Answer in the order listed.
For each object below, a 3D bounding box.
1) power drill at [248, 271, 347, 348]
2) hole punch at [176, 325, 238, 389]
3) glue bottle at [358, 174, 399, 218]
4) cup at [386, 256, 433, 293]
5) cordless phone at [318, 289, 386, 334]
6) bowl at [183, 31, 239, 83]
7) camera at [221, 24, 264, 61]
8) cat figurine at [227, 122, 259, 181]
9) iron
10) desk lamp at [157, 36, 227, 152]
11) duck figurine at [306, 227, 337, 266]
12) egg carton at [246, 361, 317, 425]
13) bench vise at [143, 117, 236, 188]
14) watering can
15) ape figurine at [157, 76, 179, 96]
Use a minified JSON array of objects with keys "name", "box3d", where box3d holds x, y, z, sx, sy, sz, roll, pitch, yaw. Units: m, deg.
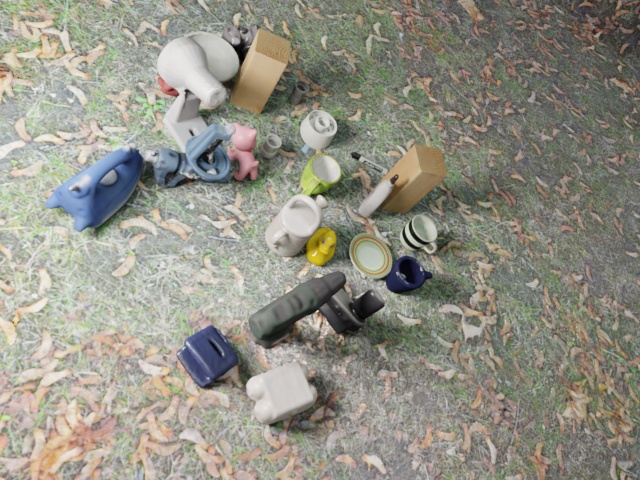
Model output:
[{"name":"power drill","box3d":[-0.067,0.156,1.245,0.230,0.208,0.075,-28,79,-36]},{"name":"hole punch","box3d":[-0.229,0.234,1.190,0.101,0.091,0.108,-35,83,-37]},{"name":"glue bottle","box3d":[0.166,-0.129,1.547,0.037,0.173,0.078,34,53,-7]},{"name":"cup","box3d":[0.226,0.101,1.503,0.118,0.094,0.091,7,61,-25]},{"name":"cordless phone","box3d":[0.075,0.133,1.348,0.147,0.184,0.094,46,53,2]},{"name":"bowl","box3d":[-0.307,-0.476,1.546,0.168,0.074,0.167,13,59,-22]},{"name":"camera","box3d":[-0.198,-0.534,1.619,0.143,0.100,0.136,0,64,-28]},{"name":"cat figurine","box3d":[-0.186,-0.231,1.450,0.067,0.117,0.127,-12,70,-32]},{"name":"iron","box3d":[-0.461,-0.143,1.241,0.119,0.141,0.259,38,53,-4]},{"name":"desk lamp","box3d":[-0.307,-0.349,1.390,0.118,0.213,0.203,-28,79,-36]},{"name":"duck figurine","box3d":[0.013,0.005,1.447,0.078,0.086,0.104,26,55,-13]},{"name":"egg carton","box3d":[-0.081,0.329,1.231,0.151,0.069,0.107,-15,72,-33]},{"name":"bench vise","box3d":[-0.284,-0.191,1.312,0.208,0.219,0.121,-21,75,-34]},{"name":"watering can","box3d":[-0.050,-0.050,1.376,0.101,0.193,0.173,31,54,-10]},{"name":"ape figurine","box3d":[-0.377,-0.417,1.466,0.076,0.092,0.078,27,54,-12]}]
